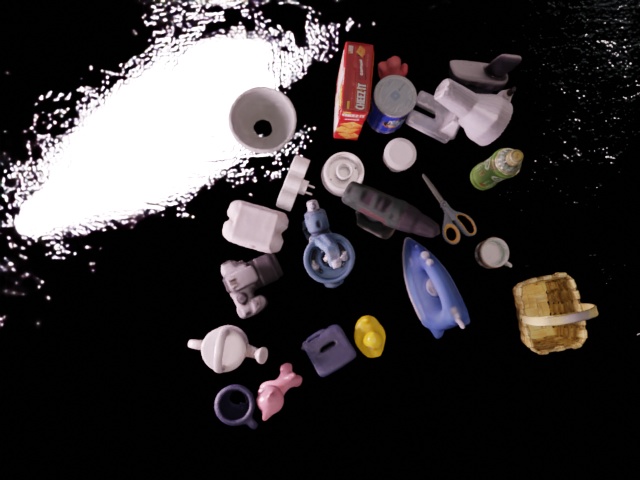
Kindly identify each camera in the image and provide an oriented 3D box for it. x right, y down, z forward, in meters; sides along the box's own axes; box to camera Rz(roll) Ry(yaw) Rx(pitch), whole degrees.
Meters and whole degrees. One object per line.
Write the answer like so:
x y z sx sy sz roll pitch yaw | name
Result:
-0.152 0.099 1.361 0.137 0.100 0.143 -24 86 -6 | camera

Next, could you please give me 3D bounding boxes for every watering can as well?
-0.208 0.246 1.295 0.173 0.194 0.101 -13 85 -5 | watering can

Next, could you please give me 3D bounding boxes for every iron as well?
0.274 0.104 1.373 0.118 0.141 0.258 -25 87 -6 | iron

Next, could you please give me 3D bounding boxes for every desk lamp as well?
0.333 -0.306 1.383 0.203 0.213 0.118 25 83 -1 | desk lamp

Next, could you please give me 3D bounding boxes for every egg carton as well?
-0.156 -0.031 1.390 0.150 0.069 0.107 15 83 -3 | egg carton

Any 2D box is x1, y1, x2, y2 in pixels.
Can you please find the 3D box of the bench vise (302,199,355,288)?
0.002 0.011 1.322 0.121 0.219 0.207 -35 88 -7 | bench vise

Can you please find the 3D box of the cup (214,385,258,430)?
-0.185 0.387 1.332 0.092 0.095 0.118 -44 89 -7 | cup

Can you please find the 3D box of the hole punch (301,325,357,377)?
0.020 0.262 1.363 0.109 0.091 0.101 -31 87 -7 | hole punch

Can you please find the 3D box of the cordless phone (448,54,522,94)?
0.406 -0.429 1.416 0.147 0.185 0.094 3 84 -4 | cordless phone

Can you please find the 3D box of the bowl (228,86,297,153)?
-0.141 -0.288 1.415 0.167 0.074 0.167 0 84 -4 | bowl

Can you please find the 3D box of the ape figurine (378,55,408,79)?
0.184 -0.434 1.446 0.078 0.092 0.076 23 83 -1 | ape figurine

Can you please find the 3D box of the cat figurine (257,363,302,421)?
-0.099 0.353 1.331 0.067 0.117 0.128 45 83 1 | cat figurine

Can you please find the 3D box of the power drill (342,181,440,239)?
0.156 -0.059 1.347 0.229 0.208 0.076 26 83 -1 | power drill

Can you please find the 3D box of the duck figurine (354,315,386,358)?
0.124 0.234 1.376 0.077 0.086 0.104 -13 85 -5 | duck figurine

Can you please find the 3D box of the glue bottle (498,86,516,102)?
0.445 -0.343 1.416 0.078 0.173 0.037 -37 88 -7 | glue bottle
